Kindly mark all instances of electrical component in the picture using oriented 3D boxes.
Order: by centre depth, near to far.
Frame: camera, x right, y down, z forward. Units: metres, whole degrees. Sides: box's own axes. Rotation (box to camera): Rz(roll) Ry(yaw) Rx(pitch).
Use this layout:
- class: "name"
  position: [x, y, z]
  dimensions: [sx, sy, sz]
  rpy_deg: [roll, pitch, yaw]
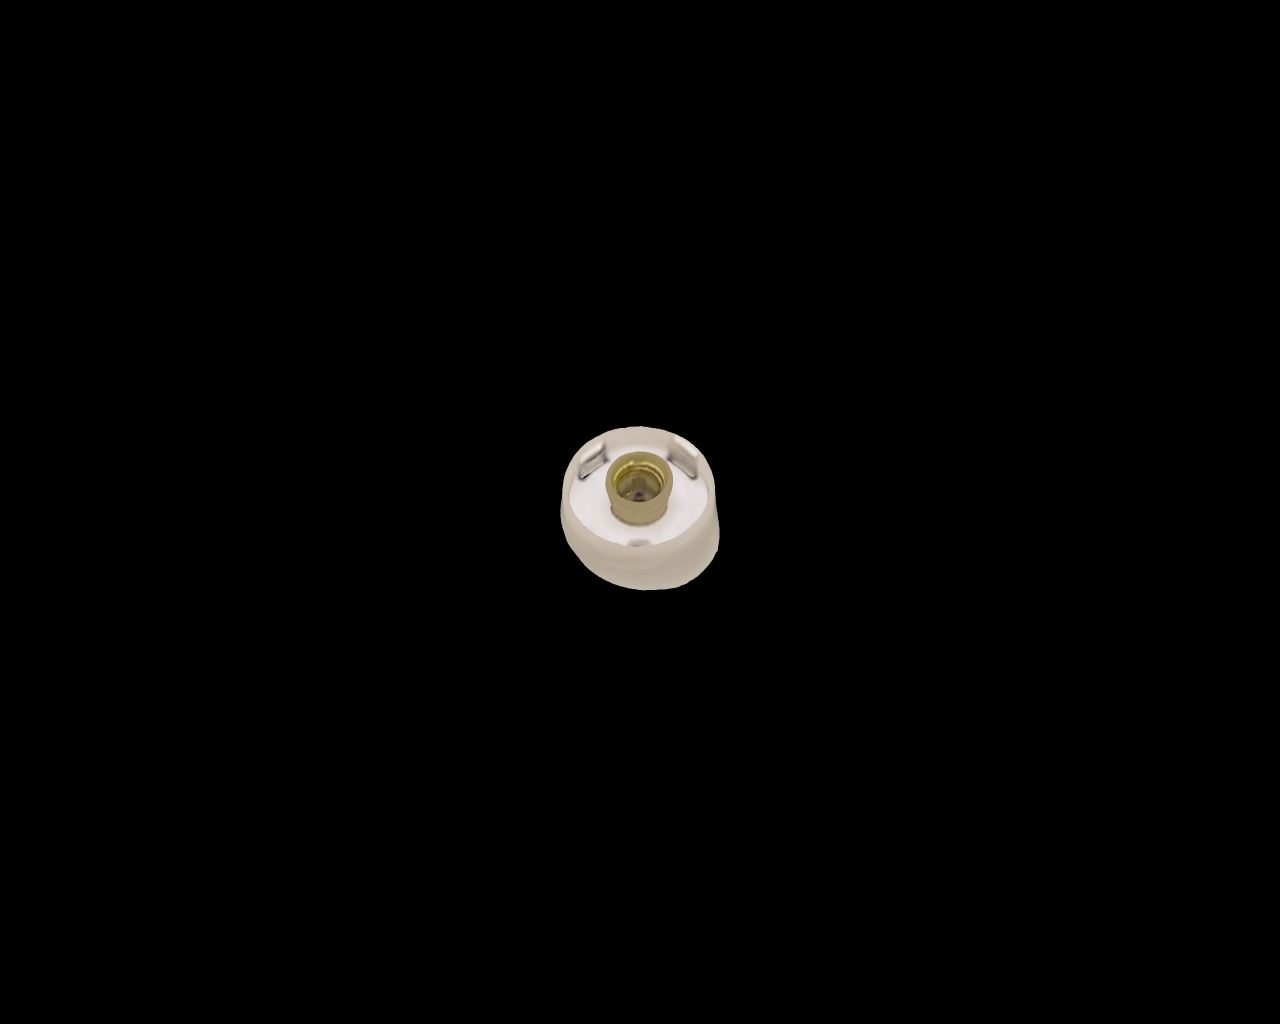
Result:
- class: "electrical component"
  position: [0.001, -0.003, 0.650]
  dimensions: [0.099, 0.099, 0.064]
  rpy_deg: [0, -36, 0]
